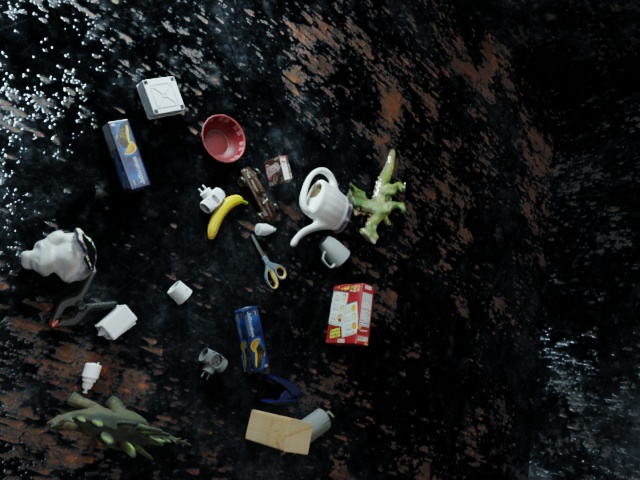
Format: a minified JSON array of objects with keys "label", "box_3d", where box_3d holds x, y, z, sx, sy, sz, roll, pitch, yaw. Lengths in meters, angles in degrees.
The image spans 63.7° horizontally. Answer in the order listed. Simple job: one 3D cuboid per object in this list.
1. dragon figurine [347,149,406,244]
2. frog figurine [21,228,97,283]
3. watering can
[{"label":"dragon figurine","box_3d":[0.219,-0.183,2.088,0.243,0.121,0.414,4,77,-32]},{"label":"frog figurine","box_3d":[-0.660,0.048,1.308,0.160,0.124,0.136,-19,106,-5]},{"label":"watering can","box_3d":[0.006,-0.095,1.879,0.222,0.103,0.354,32,62,-32]}]
